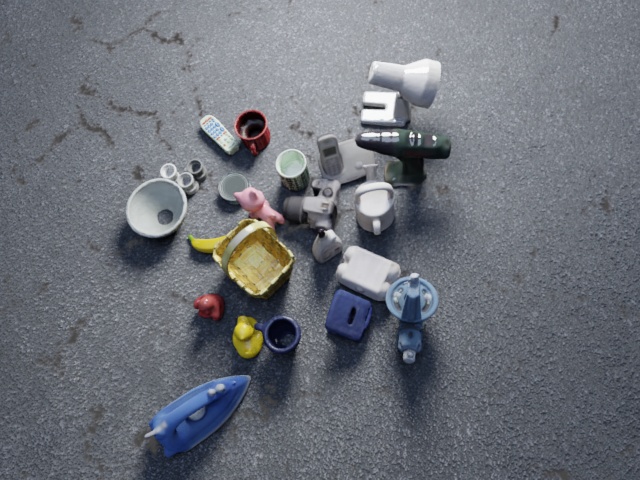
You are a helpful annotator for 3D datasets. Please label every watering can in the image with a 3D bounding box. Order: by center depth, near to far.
[{"bbox_3d":[0.130,-0.103,1.414,0.101,0.194,0.172,-27,71,-3],"label":"watering can"}]

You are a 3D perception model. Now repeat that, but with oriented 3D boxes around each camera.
[{"bbox_3d":[-0.024,-0.093,1.478,0.136,0.101,0.143,9,73,9],"label":"camera"}]

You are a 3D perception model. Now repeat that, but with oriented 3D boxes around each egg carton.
[{"bbox_3d":[0.119,0.084,1.420,0.150,0.069,0.107,23,76,13],"label":"egg carton"}]

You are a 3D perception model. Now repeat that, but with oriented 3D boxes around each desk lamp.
[{"bbox_3d":[0.205,-0.386,1.489,0.203,0.214,0.118,4,72,8],"label":"desk lamp"}]

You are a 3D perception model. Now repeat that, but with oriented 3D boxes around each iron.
[{"bbox_3d":[-0.282,0.388,1.327,0.258,0.141,0.118,-36,71,-6],"label":"iron"}]

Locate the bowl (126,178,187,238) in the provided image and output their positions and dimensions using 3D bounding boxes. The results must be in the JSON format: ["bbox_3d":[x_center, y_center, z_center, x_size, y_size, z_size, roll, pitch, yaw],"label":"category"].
[{"bbox_3d":[-0.426,-0.076,1.533,0.167,0.075,0.167,-2,71,6],"label":"bowl"}]

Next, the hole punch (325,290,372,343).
[{"bbox_3d":[0.071,0.183,1.381,0.101,0.091,0.109,16,74,12],"label":"hole punch"}]

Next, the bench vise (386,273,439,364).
[{"bbox_3d":[0.219,0.166,1.301,0.121,0.220,0.207,-14,71,2],"label":"bench vise"}]

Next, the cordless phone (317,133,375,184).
[{"bbox_3d":[0.063,-0.225,1.467,0.147,0.185,0.094,-21,70,0],"label":"cordless phone"}]

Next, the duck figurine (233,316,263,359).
[{"bbox_3d":[-0.182,0.234,1.396,0.077,0.086,0.104,-8,71,4],"label":"duck figurine"}]

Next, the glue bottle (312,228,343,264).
[{"bbox_3d":[0.013,0.005,1.403,0.078,0.173,0.037,-33,71,-5],"label":"glue bottle"}]

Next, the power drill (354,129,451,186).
[{"bbox_3d":[0.206,-0.210,1.433,0.229,0.208,0.075,-1,71,6],"label":"power drill"}]

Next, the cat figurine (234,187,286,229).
[{"bbox_3d":[-0.158,-0.087,1.483,0.127,0.118,0.067,39,80,17],"label":"cat figurine"}]

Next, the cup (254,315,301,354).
[{"bbox_3d":[-0.098,0.231,1.382,0.117,0.095,0.092,15,74,11],"label":"cup"}]

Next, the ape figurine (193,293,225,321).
[{"bbox_3d":[-0.278,0.165,1.427,0.076,0.092,0.077,-40,72,-7],"label":"ape figurine"}]
